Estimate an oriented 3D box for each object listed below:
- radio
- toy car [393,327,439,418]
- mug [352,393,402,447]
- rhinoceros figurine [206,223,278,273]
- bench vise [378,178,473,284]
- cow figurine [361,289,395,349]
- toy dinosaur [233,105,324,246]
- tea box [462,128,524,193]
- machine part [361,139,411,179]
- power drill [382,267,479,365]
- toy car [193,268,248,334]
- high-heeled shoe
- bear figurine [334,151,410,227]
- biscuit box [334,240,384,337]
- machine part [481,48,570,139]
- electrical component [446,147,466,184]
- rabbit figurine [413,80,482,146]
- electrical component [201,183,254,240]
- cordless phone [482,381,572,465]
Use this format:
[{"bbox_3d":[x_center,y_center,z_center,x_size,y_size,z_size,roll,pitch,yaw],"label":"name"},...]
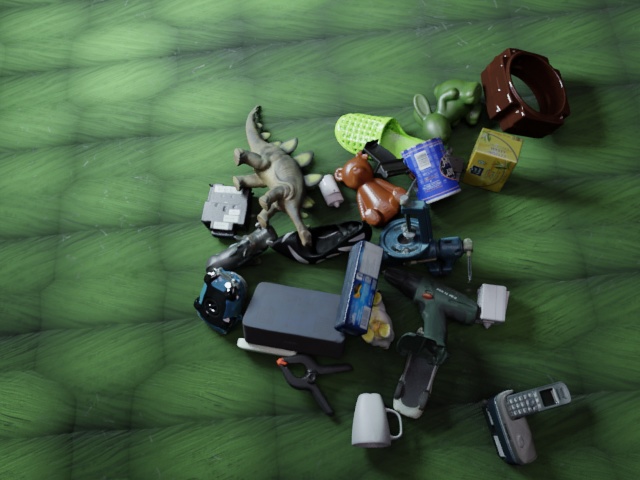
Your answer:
[{"bbox_3d":[-0.050,0.179,1.220,0.230,0.073,0.131,9,47,5],"label":"radio"},{"bbox_3d":[0.222,0.291,1.194,0.074,0.056,0.201,18,73,17],"label":"toy car"},{"bbox_3d":[0.121,0.386,1.158,0.110,0.080,0.107,-6,63,8],"label":"mug"},{"bbox_3d":[-0.188,0.026,1.283,0.190,0.112,0.073,-31,70,3],"label":"rhinoceros figurine"},{"bbox_3d":[0.227,-0.010,1.195,0.224,0.240,0.129,5,50,23],"label":"bench vise"},{"bbox_3d":[0.124,0.163,1.230,0.068,0.098,0.167,-23,56,14],"label":"cow figurine"},{"bbox_3d":[-0.113,-0.174,1.319,0.198,0.105,0.472,-14,60,-29],"label":"toy dinosaur"},{"bbox_3d":[0.405,-0.184,1.270,0.098,0.169,0.068,17,75,11],"label":"tea box"},{"bbox_3d":[0.150,-0.192,1.283,0.084,0.039,0.139,-17,45,-20],"label":"machine part"},{"bbox_3d":[0.228,0.166,1.191,0.232,0.085,0.207,19,38,8],"label":"power drill"},{"bbox_3d":[-0.219,0.128,1.252,0.109,0.161,0.103,30,32,17],"label":"toy car"},{"bbox_3d":[-0.003,-0.004,1.258,0.249,0.145,0.086,-4,71,2],"label":"high-heeled shoe"},{"bbox_3d":[0.120,-0.130,1.300,0.120,0.132,0.196,-34,79,3],"label":"bear figurine"},{"bbox_3d":[0.085,0.105,1.169,0.059,0.063,0.202,21,67,-14],"label":"biscuit box"},{"bbox_3d":[0.507,-0.361,1.322,0.201,0.087,0.201,4,69,-25],"label":"machine part"},{"bbox_3d":[0.335,-0.189,1.355,0.063,0.021,0.094,13,73,8],"label":"electrical component"},{"bbox_3d":[0.308,-0.319,1.347,0.159,0.121,0.170,28,74,20],"label":"rabbit figurine"},{"bbox_3d":[-0.232,-0.070,1.344,0.115,0.058,0.134,6,73,9],"label":"electrical component"},{"bbox_3d":[0.452,0.381,1.133,0.184,0.088,0.146,-14,72,-4],"label":"cordless phone"}]
